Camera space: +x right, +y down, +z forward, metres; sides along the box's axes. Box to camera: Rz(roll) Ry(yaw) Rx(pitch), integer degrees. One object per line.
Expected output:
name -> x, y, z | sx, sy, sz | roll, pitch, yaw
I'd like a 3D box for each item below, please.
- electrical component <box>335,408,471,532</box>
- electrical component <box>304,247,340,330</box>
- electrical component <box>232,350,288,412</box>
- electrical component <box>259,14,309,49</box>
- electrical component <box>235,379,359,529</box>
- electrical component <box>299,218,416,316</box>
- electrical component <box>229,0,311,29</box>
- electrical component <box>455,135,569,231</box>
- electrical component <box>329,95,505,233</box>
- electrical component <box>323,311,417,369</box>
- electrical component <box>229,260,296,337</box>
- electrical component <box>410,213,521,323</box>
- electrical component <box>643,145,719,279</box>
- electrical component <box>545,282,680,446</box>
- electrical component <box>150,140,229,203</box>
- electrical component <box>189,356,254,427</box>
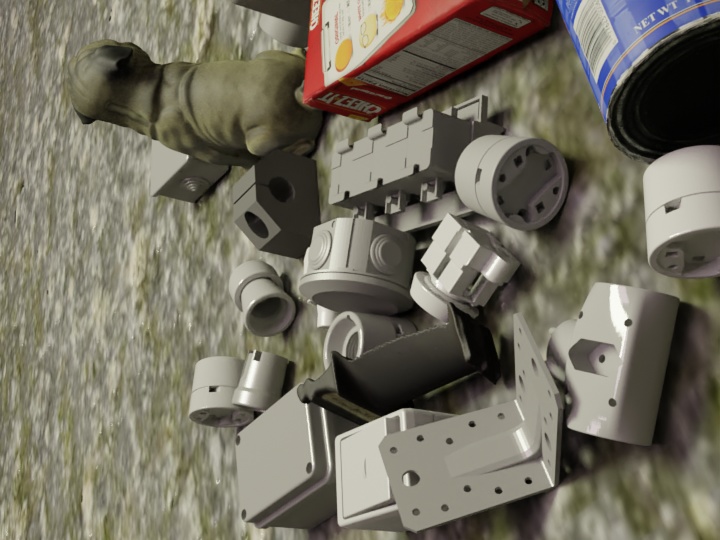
electrical component -> 0.021, 0.130, 0.688 | 0.096, 0.061, 0.061 | -32, 54, 49
electrical component -> -0.022, 0.014, 0.815 | 0.043, 0.043, 0.062 | -17, 66, 54
electrical component -> -0.081, 0.092, 0.883 | 0.040, 0.040, 0.046 | -6, 68, 57
electrical component -> -0.058, -0.228, 0.947 | 0.047, 0.055, 0.055 | -62, 35, 30
electrical component -> -0.040, 0.137, 0.785 | 0.113, 0.057, 0.078 | -42, 46, 43
electrical component -> 0.000, 0.000, 0.752 | 0.080, 0.080, 0.051 | -17, 60, 54
electrical component -> -0.046, -0.249, 0.881 | 0.057, 0.113, 0.078 | -24, 60, 56
electrical component -> 0.090, -0.055, 0.654 | 0.047, 0.055, 0.055 | 26, 101, 61
electrical component -> 0.034, -0.069, 0.737 | 0.121, 0.063, 0.078 | -15, 67, 55
electrical component -> 0.007, 0.057, 0.749 | 0.055, 0.047, 0.055 | -26, 58, 51
electrical component -> -0.083, 0.023, 0.906 | 0.045, 0.045, 0.055 | -63, 34, 22
electrical component -> 0.064, 0.002, 0.683 | 0.055, 0.048, 0.066 | -58, 36, 16
electrical component -> 0.166, -0.028, 0.525 | 0.055, 0.055, 0.047 | -34, 48, 48
electrical component -> 0.126, 0.047, 0.570 | 0.079, 0.043, 0.077 | 9, 86, 57
electrical component -> -0.172, -0.125, 1.094 | 0.100, 0.048, 0.099 | -33, 52, 48
electrical component -> -0.118, 0.104, 0.923 | 0.055, 0.055, 0.047 | -33, 49, 48
